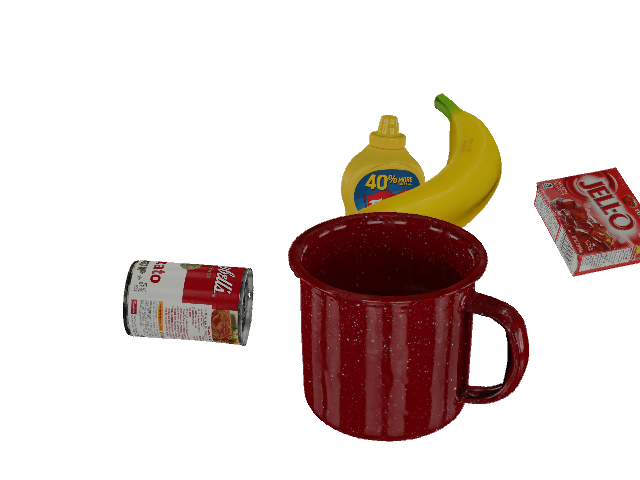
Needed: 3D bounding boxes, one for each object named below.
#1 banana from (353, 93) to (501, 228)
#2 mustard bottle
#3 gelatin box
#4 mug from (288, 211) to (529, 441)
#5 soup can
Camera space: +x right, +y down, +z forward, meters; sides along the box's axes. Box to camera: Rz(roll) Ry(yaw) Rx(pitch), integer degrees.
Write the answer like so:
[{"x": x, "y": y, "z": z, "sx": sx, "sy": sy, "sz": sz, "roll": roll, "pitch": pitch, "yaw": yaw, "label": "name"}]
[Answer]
[{"x": 0.078, "y": -0.037, "z": 0.705, "sx": 0.070, "sy": 0.037, "sz": 0.197, "roll": 19, "pitch": 36, "yaw": 14, "label": "banana"}, {"x": 0.071, "y": -0.047, "z": 1.214, "sx": 0.096, "sy": 0.192, "sz": 0.058, "roll": -1, "pitch": 17, "yaw": -15, "label": "mustard bottle"}, {"x": 0.227, "y": -0.017, "z": 0.880, "sx": 0.073, "sy": 0.089, "sz": 0.030, "roll": -11, "pitch": -42, "yaw": -9, "label": "gelatin box"}, {"x": 0.043, "y": 0.044, "z": 0.509, "sx": 0.117, "sy": 0.081, "sz": 0.093, "roll": 12, "pitch": 28, "yaw": 24, "label": "mug"}, {"x": -0.113, "y": 0.054, "z": 0.923, "sx": 0.102, "sy": 0.068, "sz": 0.068, "roll": 4, "pitch": 0, "yaw": 4, "label": "soup can"}]
